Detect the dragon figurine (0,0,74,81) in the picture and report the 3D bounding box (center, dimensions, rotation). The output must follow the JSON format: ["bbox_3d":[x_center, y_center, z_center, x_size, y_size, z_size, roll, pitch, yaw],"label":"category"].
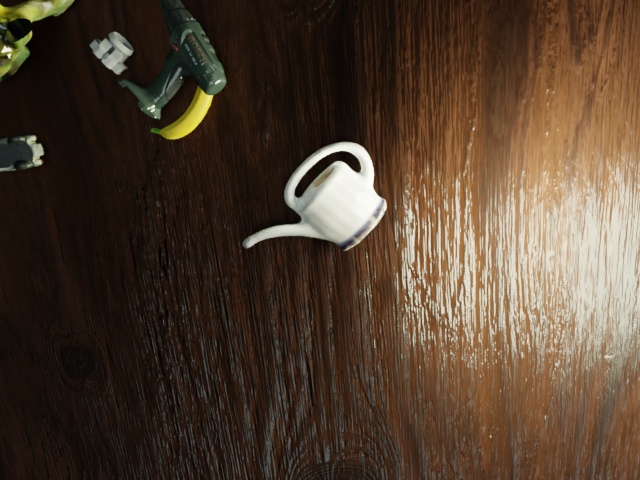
[{"bbox_3d":[-0.616,-0.349,0.985,0.121,0.413,0.242,39,-10,-13],"label":"dragon figurine"}]

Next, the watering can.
[{"bbox_3d":[0.004,-0.059,1.175,0.223,0.345,0.105,40,10,-14],"label":"watering can"}]
